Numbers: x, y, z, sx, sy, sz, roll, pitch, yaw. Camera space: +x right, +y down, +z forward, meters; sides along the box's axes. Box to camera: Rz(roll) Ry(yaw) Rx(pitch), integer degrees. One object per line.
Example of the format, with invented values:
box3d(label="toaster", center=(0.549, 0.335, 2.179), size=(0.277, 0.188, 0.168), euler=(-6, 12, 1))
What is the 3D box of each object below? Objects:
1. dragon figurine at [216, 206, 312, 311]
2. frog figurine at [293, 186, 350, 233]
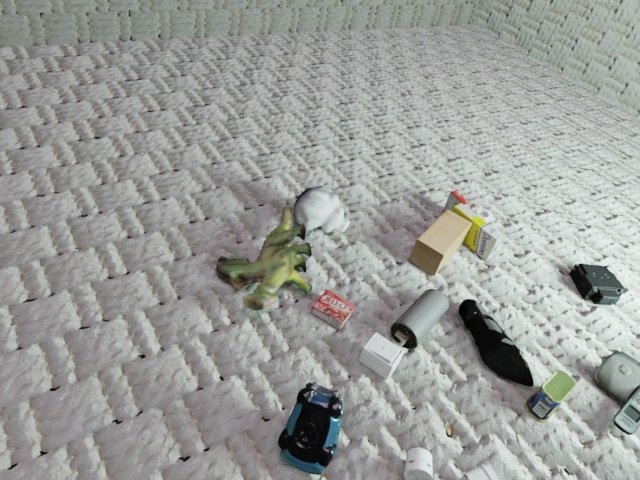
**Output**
box3d(label="dragon figurine", center=(-0.152, 0.043, 1.357), size=(0.243, 0.119, 0.419), euler=(-8, 35, -11))
box3d(label="frog figurine", center=(0.005, -0.076, 1.519), size=(0.138, 0.121, 0.161), euler=(-41, 68, -7))
